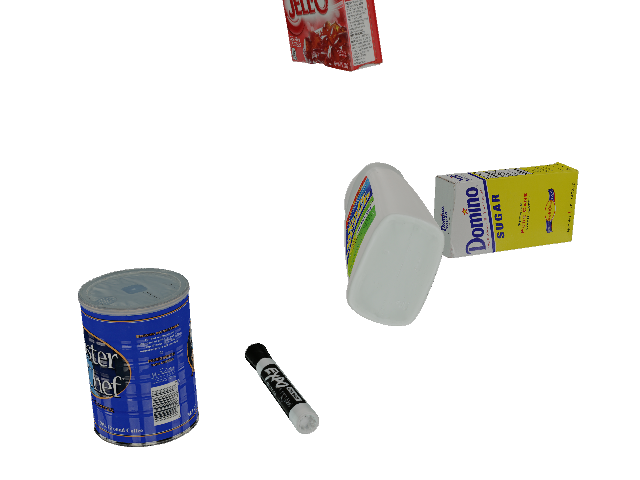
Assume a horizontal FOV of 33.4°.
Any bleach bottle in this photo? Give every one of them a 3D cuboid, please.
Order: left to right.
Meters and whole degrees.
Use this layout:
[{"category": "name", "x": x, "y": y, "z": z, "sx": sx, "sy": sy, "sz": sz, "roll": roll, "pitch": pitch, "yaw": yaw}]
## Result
[{"category": "bleach bottle", "x": 0.055, "y": -0.011, "z": 1.012, "sx": 0.068, "sy": 0.103, "sz": 0.251, "roll": 19, "pitch": 14, "yaw": -10}]

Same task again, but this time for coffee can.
[{"category": "coffee can", "x": -0.171, "y": 0.109, "z": 1.013, "sx": 0.103, "sy": 0.140, "sz": 0.103, "roll": -2, "pitch": 19, "yaw": 1}]

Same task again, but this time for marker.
[{"category": "marker", "x": -0.032, "y": 0.112, "z": 0.831, "sx": 0.020, "sy": 0.020, "sz": 0.121, "roll": 0, "pitch": 21, "yaw": -24}]

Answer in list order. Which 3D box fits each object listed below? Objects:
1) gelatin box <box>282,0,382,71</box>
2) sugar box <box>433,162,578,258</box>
[{"category": "gelatin box", "x": 0.004, "y": -0.161, "z": 0.748, "sx": 0.030, "sy": 0.073, "sz": 0.089, "roll": -19, "pitch": 22, "yaw": -25}, {"category": "sugar box", "x": 0.218, "y": -0.036, "z": 1.257, "sx": 0.176, "sy": 0.093, "sz": 0.048, "roll": -9, "pitch": 20, "yaw": -26}]
